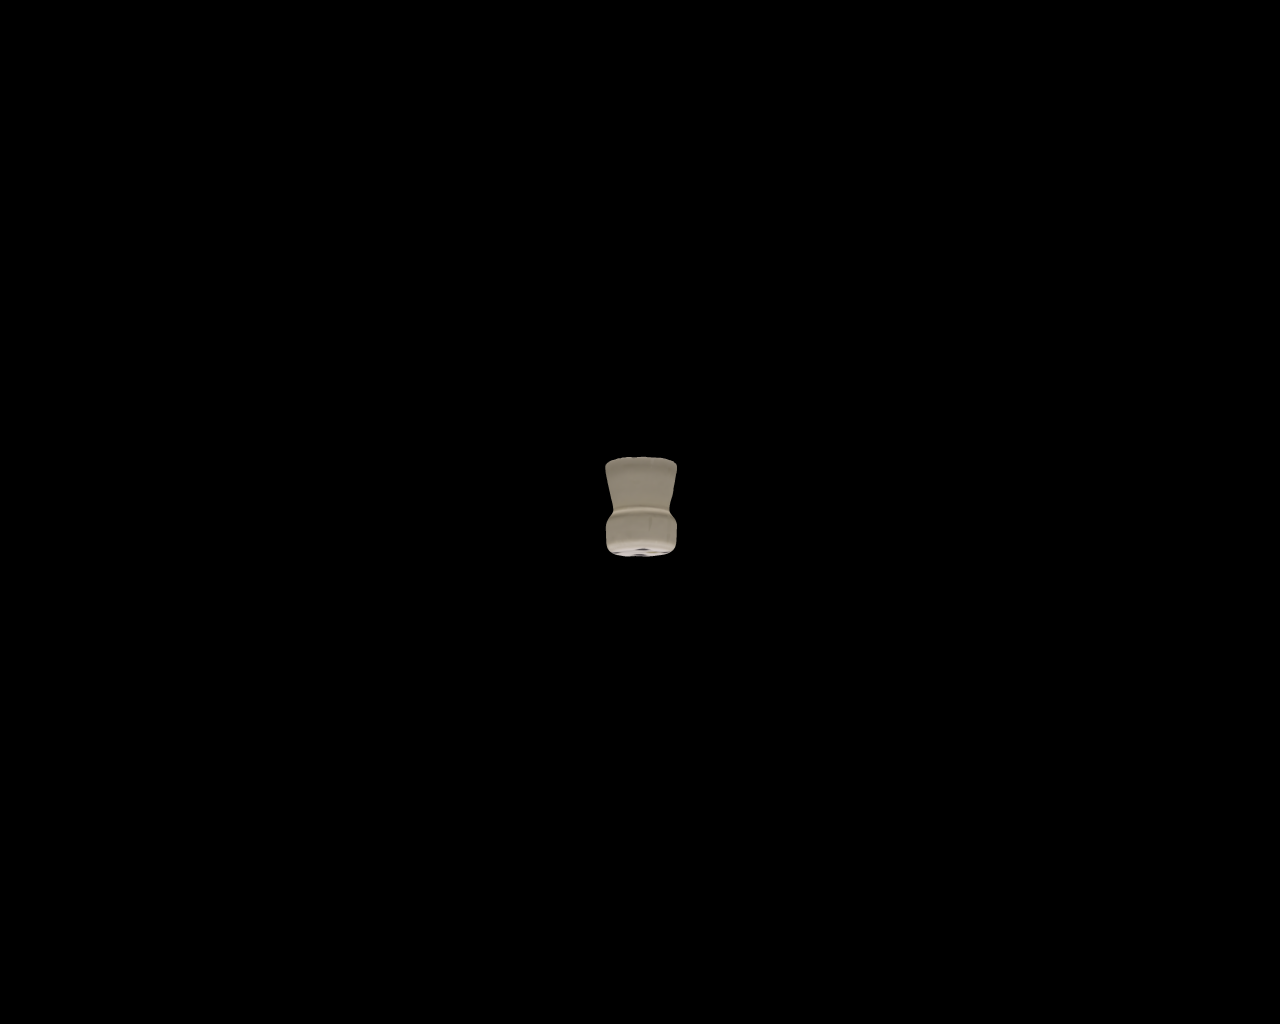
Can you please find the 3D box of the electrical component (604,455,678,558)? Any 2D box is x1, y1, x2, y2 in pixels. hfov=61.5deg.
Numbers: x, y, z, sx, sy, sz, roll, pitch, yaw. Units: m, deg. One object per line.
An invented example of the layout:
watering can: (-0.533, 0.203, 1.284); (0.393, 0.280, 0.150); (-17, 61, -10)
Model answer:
electrical component: (0.001, -0.003, 0.650); (0.045, 0.055, 0.045); (0, -11, 0)
